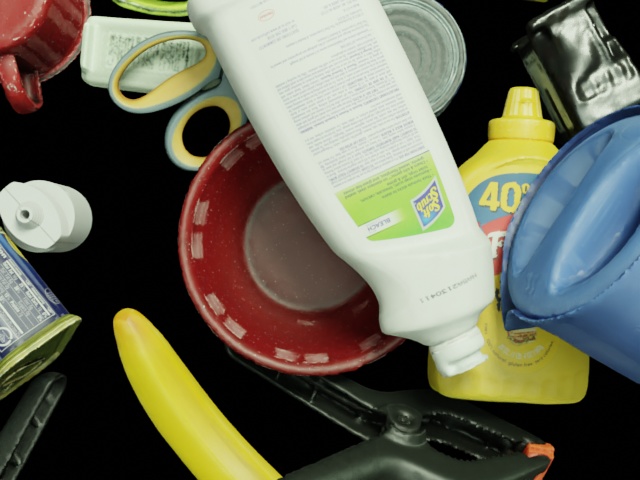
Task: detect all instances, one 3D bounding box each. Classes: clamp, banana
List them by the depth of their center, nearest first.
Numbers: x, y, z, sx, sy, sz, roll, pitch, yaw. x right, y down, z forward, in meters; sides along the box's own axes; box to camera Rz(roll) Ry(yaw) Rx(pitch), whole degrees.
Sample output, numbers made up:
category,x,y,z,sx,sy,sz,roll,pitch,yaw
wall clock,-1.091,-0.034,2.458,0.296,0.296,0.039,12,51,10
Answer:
category,x,y,z,sx,sy,sz,roll,pitch,yaw
clamp,0.038,0.113,0.641,0.209,0.164,0.036,8,121,-20
banana,-0.060,0.124,0.655,0.198,0.070,0.037,44,47,7
clamp,-0.206,0.161,0.664,0.171,0.039,0.120,-23,66,4

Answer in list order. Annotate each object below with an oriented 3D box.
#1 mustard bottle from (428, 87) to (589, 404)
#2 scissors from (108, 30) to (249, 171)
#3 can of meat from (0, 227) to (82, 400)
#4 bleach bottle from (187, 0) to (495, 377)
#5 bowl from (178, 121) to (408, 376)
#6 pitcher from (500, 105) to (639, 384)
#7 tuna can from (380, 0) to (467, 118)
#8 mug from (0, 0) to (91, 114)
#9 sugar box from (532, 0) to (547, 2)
category,x,y,z,sx,sy,sz,roll,pitch,yaw
mustard bottle,0.120,0.002,0.657,0.096,0.058,0.191,4,89,-4
scissors,-0.028,-0.109,0.650,0.202,0.016,0.096,-20,102,0
can of meat,-0.196,0.042,0.637,0.057,0.102,0.084,-37,87,-30
bleach bottle,0.022,-0.039,0.601,0.102,0.068,0.251,-25,90,-1
bowl,-0.004,0.001,0.658,0.162,0.055,0.162,0,88,0
pitcher,0.236,0.034,0.592,0.242,0.149,0.145,31,74,-19
tuna can,0.048,-0.112,0.671,0.086,0.034,0.086,0,89,0
mug,-0.191,-0.134,0.647,0.093,0.081,0.117,-10,89,0
sugar box,0.065,-0.208,0.667,0.176,0.048,0.093,9,91,3
